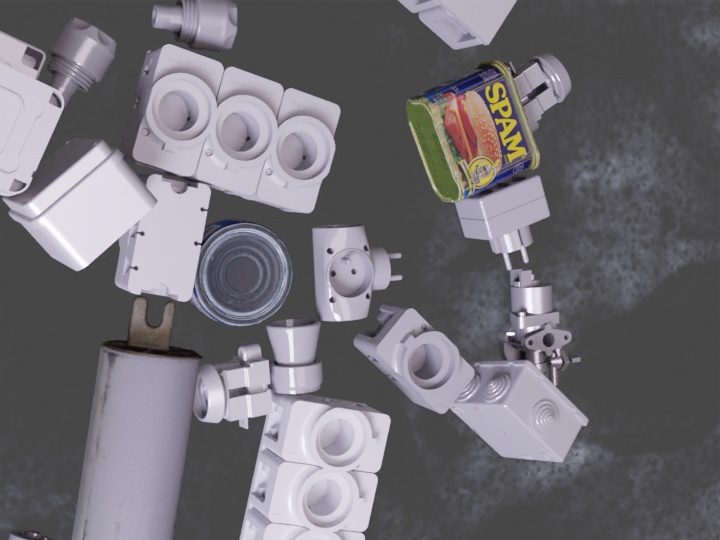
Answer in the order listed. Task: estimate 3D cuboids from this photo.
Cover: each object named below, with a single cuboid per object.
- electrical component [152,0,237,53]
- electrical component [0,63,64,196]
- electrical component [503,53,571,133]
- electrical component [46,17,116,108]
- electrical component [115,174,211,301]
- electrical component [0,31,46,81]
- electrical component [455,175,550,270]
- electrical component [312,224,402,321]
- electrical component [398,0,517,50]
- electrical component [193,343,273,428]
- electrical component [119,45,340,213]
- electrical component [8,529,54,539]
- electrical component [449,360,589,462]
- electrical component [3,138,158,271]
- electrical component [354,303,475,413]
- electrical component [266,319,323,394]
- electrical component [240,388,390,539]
[{"bbox_3d":[-0.128,-0.192,0.830,0.062,0.043,0.043,2,94,-23],"label":"electrical component"},{"bbox_3d":[-0.262,-0.103,0.706,0.113,0.057,0.078,25,84,-24],"label":"electrical component"},{"bbox_3d":[0.154,-0.161,0.960,0.055,0.048,0.066,-35,108,-10],"label":"electrical component"},{"bbox_3d":[-0.211,-0.151,0.796,0.043,0.043,0.062,31,83,-24],"label":"electrical component"},{"bbox_3d":[-0.153,-0.026,0.826,0.050,0.056,0.089,10,90,-25],"label":"electrical component"},{"bbox_3d":[-0.293,-0.125,0.754,0.109,0.056,0.108,24,84,-25],"label":"electrical component"},{"bbox_3d":[0.131,-0.039,0.959,0.066,0.047,0.076,-22,104,-21],"label":"electrical component"},{"bbox_3d":[0.000,0.000,0.904,0.079,0.044,0.077,-5,97,-24],"label":"electrical component"},{"bbox_3d":[0.062,-0.266,0.899,0.150,0.062,0.089,36,80,-23],"label":"electrical component"},{"bbox_3d":[-0.105,0.096,0.865,0.055,0.048,0.066,-8,98,-31],"label":"electrical component"},{"bbox_3d":[-0.100,-0.107,0.840,0.150,0.062,0.089,16,88,-25],"label":"electrical component"},{"bbox_3d":[-0.255,0.230,0.811,0.044,0.044,0.065,18,82,-25],"label":"electrical component"},{"bbox_3d":[0.136,0.125,0.949,0.100,0.100,0.048,44,64,-21],"label":"electrical component"},{"bbox_3d":[-0.203,-0.050,0.770,0.078,0.113,0.057,-44,113,-15],"label":"electrical component"},{"bbox_3d":[0.049,0.076,0.927,0.089,0.056,0.050,45,76,-21],"label":"electrical component"},{"bbox_3d":[-0.054,0.070,0.886,0.045,0.045,0.055,-5,97,-24],"label":"electrical component"},{"bbox_3d":[-0.038,0.183,0.893,0.089,0.062,0.150,13,89,-25],"label":"electrical component"}]
